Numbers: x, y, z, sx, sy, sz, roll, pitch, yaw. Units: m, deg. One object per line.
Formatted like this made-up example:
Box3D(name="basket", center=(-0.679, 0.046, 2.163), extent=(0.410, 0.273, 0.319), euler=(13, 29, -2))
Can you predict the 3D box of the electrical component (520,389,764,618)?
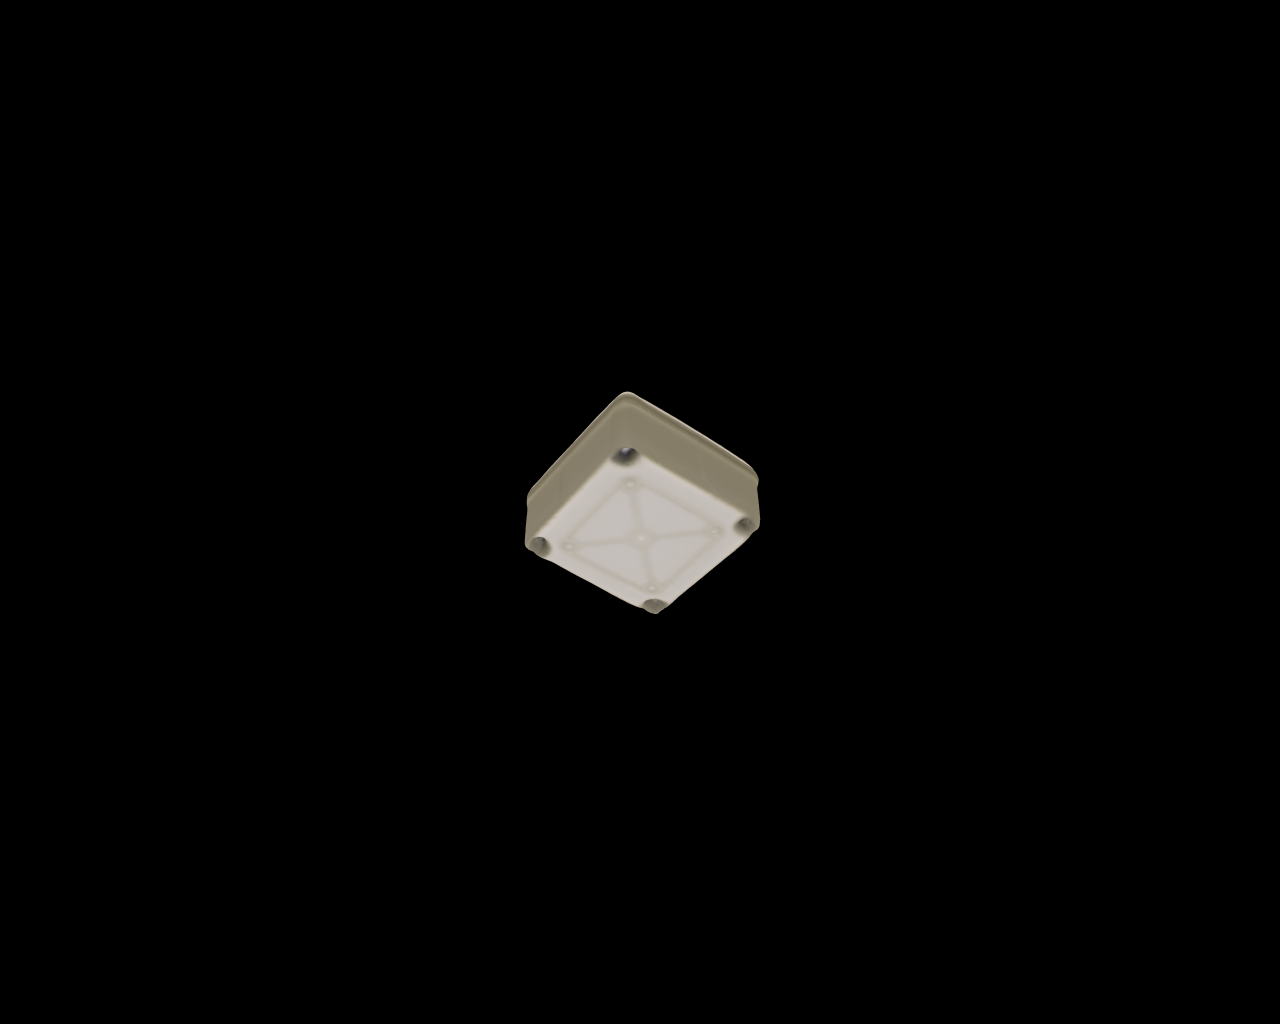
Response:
Box3D(name="electrical component", center=(0.001, -0.003, 0.650), extent=(0.108, 0.056, 0.108), euler=(29, -54, -24))
